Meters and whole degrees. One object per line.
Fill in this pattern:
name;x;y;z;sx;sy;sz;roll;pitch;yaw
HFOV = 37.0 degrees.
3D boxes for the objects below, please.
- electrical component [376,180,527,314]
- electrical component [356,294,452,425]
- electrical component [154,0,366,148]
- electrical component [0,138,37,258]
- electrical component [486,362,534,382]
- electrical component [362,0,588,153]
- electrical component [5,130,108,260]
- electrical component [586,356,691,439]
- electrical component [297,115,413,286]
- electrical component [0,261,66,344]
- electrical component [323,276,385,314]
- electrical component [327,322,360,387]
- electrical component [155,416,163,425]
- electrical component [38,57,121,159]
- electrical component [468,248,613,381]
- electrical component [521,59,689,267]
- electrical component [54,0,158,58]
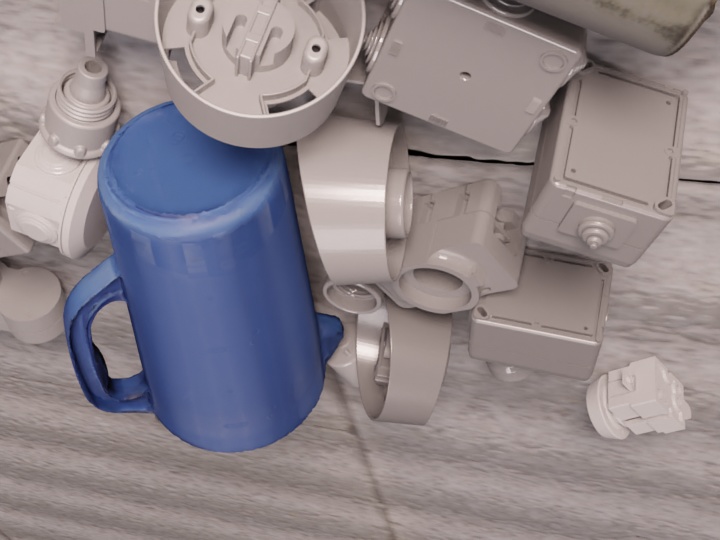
electrical component;0.052;-0.011;0.666;0.089;0.055;0.050;-12;138;38
electrical component;0.027;0.058;0.750;0.064;0.099;0.099;12;149;-5
electrical component;-0.049;-0.112;0.522;0.099;0.099;0.064;17;154;-1
electrical component;-0.256;-0.047;0.744;0.077;0.065;0.047;-6;142;33
electrical component;0.103;0.049;0.753;0.040;0.040;0.046;-3;137;28
electrical component;0.055;-0.109;0.518;0.100;0.048;0.099;21;148;-7
electrical component;-0.188;-0.051;0.694;0.051;0.080;0.080;21;148;3
electrical component;0.197;0.095;0.774;0.055;0.048;0.066;-21;133;35
electrical component;-0.004;-0.040;0.612;0.064;0.099;0.099;3;146;11
electrical component;-0.308;0.011;0.870;0.138;0.052;0.073;12;148;8
electrical component;0.000;0.000;0.716;0.040;0.046;0.040;12;148;8
electrical component;0.005;0.073;0.834;0.040;0.040;0.078;-8;141;34
electrical component;-0.116;0.087;0.857;0.099;0.099;0.064;-17;141;42
electrical component;-0.164;-0.100;0.640;0.048;0.048;0.062;22;141;-9
electrical component;0.109;0.027;0.694;0.096;0.061;0.061;11;148;9
electrical component;0.120;-0.046;0.541;0.062;0.096;0.061;17;150;-2
electrical component;-0.120;-0.147;0.548;0.064;0.042;0.081;14;149;-2
